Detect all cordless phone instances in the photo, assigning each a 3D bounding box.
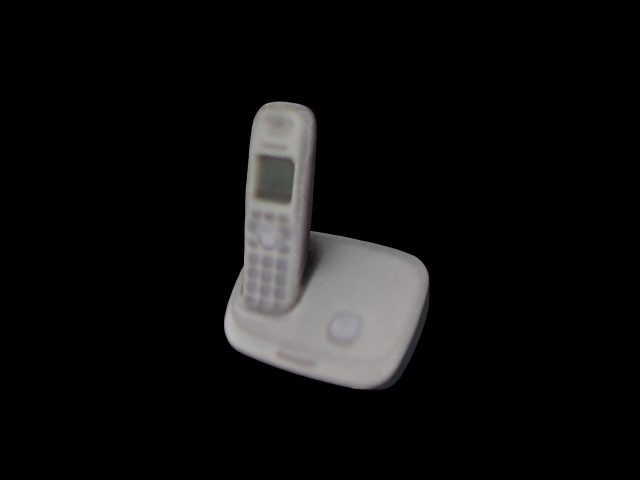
[{"bbox_3d":[0.004,0.001,0.400,0.147,0.185,0.094,10,23,26],"label":"cordless phone"}]
